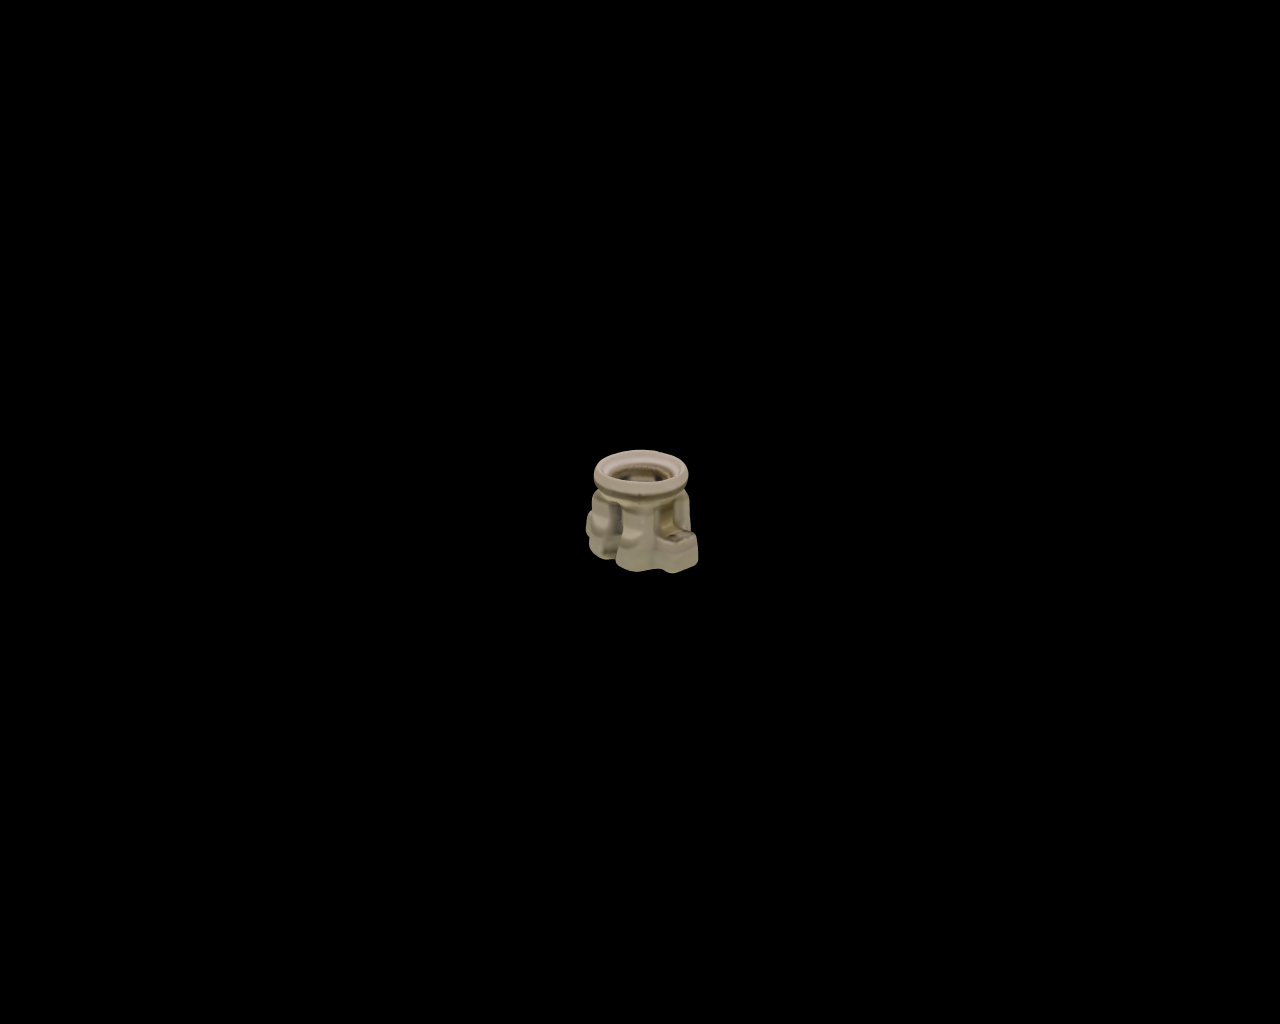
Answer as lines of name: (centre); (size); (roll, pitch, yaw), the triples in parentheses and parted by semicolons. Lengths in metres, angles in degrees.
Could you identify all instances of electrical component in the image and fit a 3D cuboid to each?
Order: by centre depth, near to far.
electrical component: (0.001, -0.003, 0.650); (0.058, 0.056, 0.078); (-22, 32, -40)
